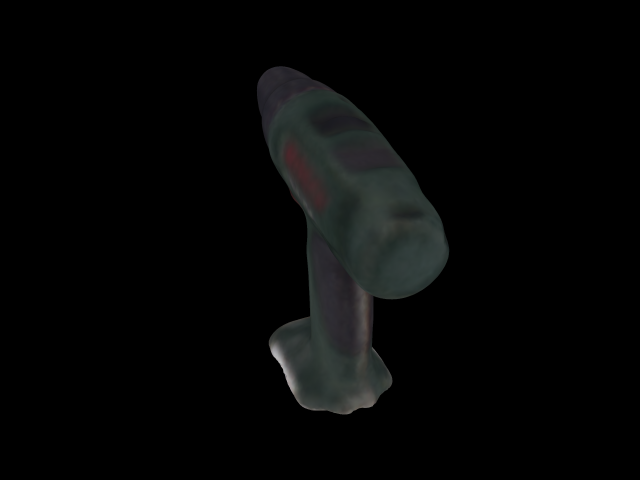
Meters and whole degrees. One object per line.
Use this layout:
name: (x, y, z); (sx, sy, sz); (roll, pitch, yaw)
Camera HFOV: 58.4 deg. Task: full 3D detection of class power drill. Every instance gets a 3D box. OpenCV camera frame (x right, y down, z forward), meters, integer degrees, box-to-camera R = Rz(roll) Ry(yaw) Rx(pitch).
power drill: (0.004, 0.001, 0.400); (0.076, 0.208, 0.229); (-11, 29, -20)
